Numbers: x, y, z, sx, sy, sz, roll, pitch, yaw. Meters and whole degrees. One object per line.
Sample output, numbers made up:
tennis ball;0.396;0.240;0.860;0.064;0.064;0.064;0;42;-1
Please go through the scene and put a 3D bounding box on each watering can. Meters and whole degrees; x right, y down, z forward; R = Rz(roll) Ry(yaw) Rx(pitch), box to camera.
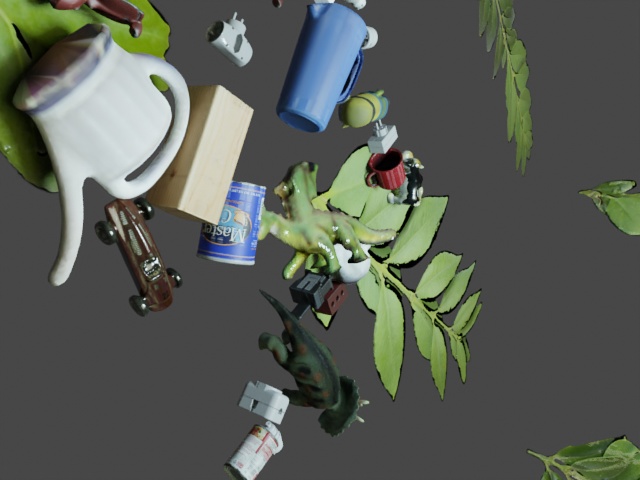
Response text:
watering can;-0.301;-0.130;0.680;0.354;0.104;0.220;-63;141;-26

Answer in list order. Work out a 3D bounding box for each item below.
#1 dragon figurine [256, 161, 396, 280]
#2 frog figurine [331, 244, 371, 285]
dragon figurine;0.003;-0.056;1.114;0.415;0.121;0.242;-22;97;-42
frog figurine;0.065;0.020;1.242;0.138;0.124;0.156;-13;121;-34
